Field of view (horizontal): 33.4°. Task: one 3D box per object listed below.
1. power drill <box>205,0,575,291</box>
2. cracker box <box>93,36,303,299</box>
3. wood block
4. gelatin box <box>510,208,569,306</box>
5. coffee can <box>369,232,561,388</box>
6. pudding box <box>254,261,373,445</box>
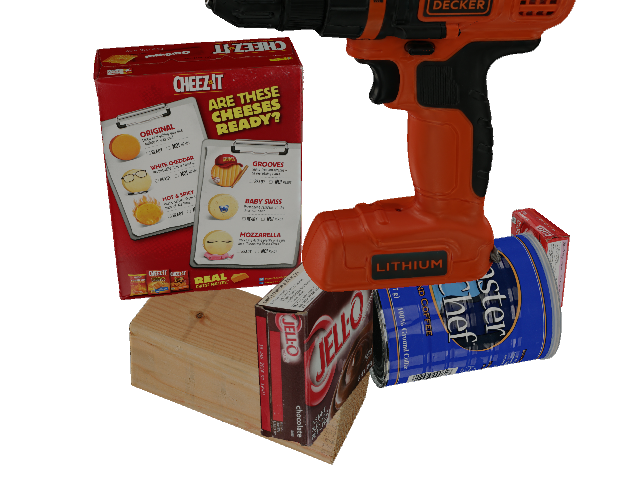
[{"bbox_3d":[0.032,-0.065,0.548,0.184,0.188,0.057,-3,32,-10],"label":"power drill"},{"bbox_3d":[-0.099,-0.059,0.909,0.164,0.214,0.072,-5,34,-9],"label":"cracker box"},{"bbox_3d":[-0.063,0.113,0.988,0.206,0.090,0.090,19,44,13],"label":"wood block"},{"bbox_3d":[0.231,0.020,1.140,0.030,0.089,0.073,-11,29,-17],"label":"gelatin box"},{"bbox_3d":[0.105,0.055,0.846,0.140,0.103,0.103,-9,1,-8],"label":"coffee can"},{"bbox_3d":[-0.001,0.060,0.669,0.039,0.090,0.113,8,24,19],"label":"pudding box"}]
